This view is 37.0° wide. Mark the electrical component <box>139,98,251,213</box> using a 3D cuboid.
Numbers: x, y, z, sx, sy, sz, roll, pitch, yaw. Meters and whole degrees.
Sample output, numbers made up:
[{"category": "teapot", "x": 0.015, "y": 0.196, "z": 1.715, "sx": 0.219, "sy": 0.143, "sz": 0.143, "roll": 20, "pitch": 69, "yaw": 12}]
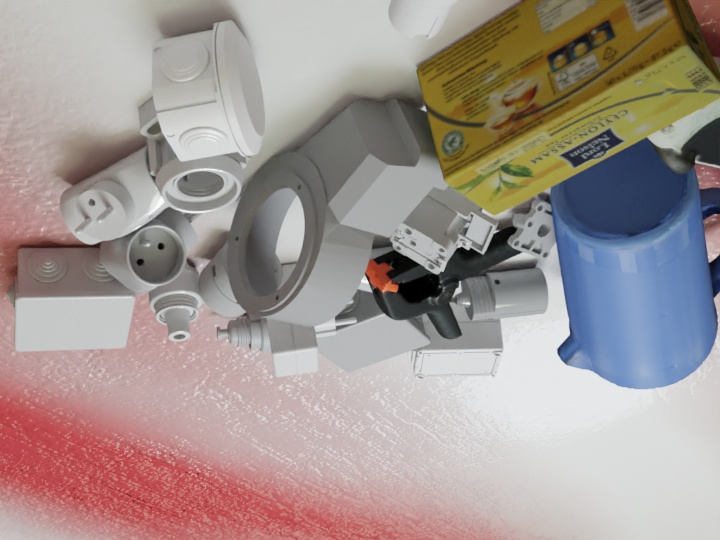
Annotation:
[{"category": "electrical component", "x": -0.108, "y": -0.075, "z": 0.713, "sx": 0.058, "sy": 0.057, "sz": 0.078, "roll": -31, "pitch": 146, "yaw": 32}]

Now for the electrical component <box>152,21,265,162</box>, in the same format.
[{"category": "electrical component", "x": -0.089, "y": -0.105, "z": 0.643, "sx": 0.051, "sy": 0.080, "sz": 0.080, "roll": -9, "pitch": 152, "yaw": 7}]

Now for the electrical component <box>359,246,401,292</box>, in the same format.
[{"category": "electrical component", "x": 0.000, "y": 0.000, "z": 0.903, "sx": 0.065, "sy": 0.044, "sz": 0.044, "roll": 3, "pitch": 149, "yaw": -15}]

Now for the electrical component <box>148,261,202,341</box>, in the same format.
[{"category": "electrical component", "x": -0.150, "y": 0.027, "z": 0.874, "sx": 0.043, "sy": 0.062, "sz": 0.043, "roll": -9, "pitch": 151, "yaw": -5}]

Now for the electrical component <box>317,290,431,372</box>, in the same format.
[{"category": "electrical component", "x": 0.005, "y": 0.045, "z": 0.976, "sx": 0.100, "sy": 0.048, "sz": 0.100, "roll": -21, "pitch": 150, "yaw": 17}]

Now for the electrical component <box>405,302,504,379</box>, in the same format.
[{"category": "electrical component", "x": 0.085, "y": 0.065, "z": 1.035, "sx": 0.096, "sy": 0.061, "sz": 0.061, "roll": -1, "pitch": 151, "yaw": -2}]

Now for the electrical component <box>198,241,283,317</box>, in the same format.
[{"category": "electrical component", "x": -0.098, "y": 0.006, "z": 0.866, "sx": 0.055, "sy": 0.055, "sz": 0.047, "roll": 11, "pitch": 148, "yaw": -34}]

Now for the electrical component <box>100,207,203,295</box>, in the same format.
[{"category": "electrical component", "x": -0.146, "y": -0.023, "z": 0.791, "sx": 0.079, "sy": 0.044, "sz": 0.077, "roll": -40, "pitch": -161, "yaw": -20}]

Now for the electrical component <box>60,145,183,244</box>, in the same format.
[{"category": "electrical component", "x": -0.168, "y": -0.044, "z": 0.731, "sx": 0.077, "sy": 0.079, "sz": 0.044, "roll": -24, "pitch": 108, "yaw": 22}]

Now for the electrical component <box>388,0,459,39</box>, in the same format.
[{"category": "electrical component", "x": 0.038, "y": -0.162, "z": 0.628, "sx": 0.040, "sy": 0.040, "sz": 0.046, "roll": -3, "pitch": 156, "yaw": -15}]

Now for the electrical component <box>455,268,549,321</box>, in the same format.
[{"category": "electrical component", "x": 0.127, "y": 0.023, "z": 0.985, "sx": 0.081, "sy": 0.043, "sz": 0.043, "roll": -6, "pitch": 151, "yaw": -10}]

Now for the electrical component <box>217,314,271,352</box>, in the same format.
[{"category": "electrical component", "x": -0.089, "y": 0.054, "z": 0.967, "sx": 0.078, "sy": 0.040, "sz": 0.040, "roll": -4, "pitch": 150, "yaw": -13}]

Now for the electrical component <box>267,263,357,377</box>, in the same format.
[{"category": "electrical component", "x": -0.041, "y": 0.039, "z": 0.913, "sx": 0.076, "sy": 0.083, "sz": 0.047, "roll": -8, "pitch": 151, "yaw": -5}]

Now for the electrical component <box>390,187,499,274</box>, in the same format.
[{"category": "electrical component", "x": 0.060, "y": -0.035, "z": 0.822, "sx": 0.081, "sy": 0.063, "sz": 0.042, "roll": 31, "pitch": 151, "yaw": 10}]

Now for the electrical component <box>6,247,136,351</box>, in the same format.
[{"category": "electrical component", "x": -0.228, "y": 0.023, "z": 0.852, "sx": 0.100, "sy": 0.048, "sz": 0.099, "roll": -1, "pitch": 150, "yaw": -19}]
